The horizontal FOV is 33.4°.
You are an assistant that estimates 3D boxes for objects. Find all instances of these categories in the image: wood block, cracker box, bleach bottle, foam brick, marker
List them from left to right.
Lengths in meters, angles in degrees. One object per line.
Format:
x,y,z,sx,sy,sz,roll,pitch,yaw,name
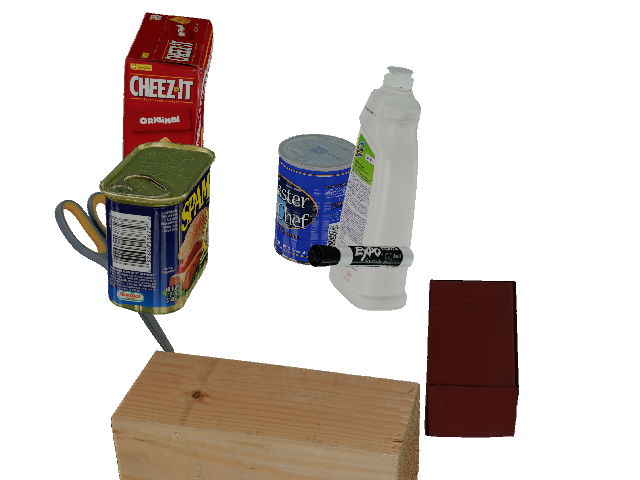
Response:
-0.140,-0.084,0.983,0.072,0.214,0.164,4,25,-5,cracker box
-0.036,0.151,0.782,0.206,0.090,0.090,6,30,14,wood block
0.034,0.014,0.914,0.120,0.020,0.020,2,-1,-45,marker
0.068,-0.058,1.143,0.068,0.251,0.103,-1,22,-25,bleach bottle
0.087,0.068,0.616,0.051,0.078,0.053,2,-41,7,foam brick

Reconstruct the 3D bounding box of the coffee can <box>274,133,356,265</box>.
-0.006,-0.053,1.375,0.103,0.140,0.103,3,28,-2,coffee can

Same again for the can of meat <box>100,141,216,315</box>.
-0.107,-0.009,0.715,0.057,0.084,0.102,7,25,7,can of meat

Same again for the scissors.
-0.207,0.028,1.152,0.016,0.201,0.096,-28,21,32,scissors
